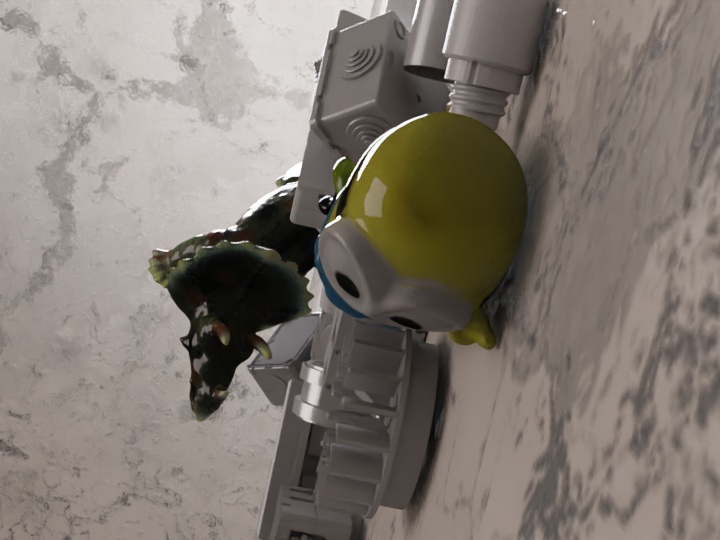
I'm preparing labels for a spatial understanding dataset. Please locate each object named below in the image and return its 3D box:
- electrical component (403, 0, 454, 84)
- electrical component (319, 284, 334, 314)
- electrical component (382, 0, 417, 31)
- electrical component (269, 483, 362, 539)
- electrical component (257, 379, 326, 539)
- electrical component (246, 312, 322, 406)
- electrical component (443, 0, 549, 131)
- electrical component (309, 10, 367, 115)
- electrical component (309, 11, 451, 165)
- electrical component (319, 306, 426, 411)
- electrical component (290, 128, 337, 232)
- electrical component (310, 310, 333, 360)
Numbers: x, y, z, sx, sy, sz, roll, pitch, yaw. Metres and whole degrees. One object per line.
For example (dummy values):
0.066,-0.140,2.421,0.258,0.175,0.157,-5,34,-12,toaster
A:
0.055,-0.155,0.636,0.043,0.043,0.081,-156,79,-86,electrical component
0.000,0.000,0.836,0.078,0.058,0.057,-84,5,-57,electrical component
0.046,-0.237,0.969,0.055,0.047,0.055,-168,90,-86,electrical component
-0.031,0.182,0.730,0.089,0.056,0.050,-166,88,-86,electrical component
-0.037,0.152,0.837,0.078,0.063,0.121,128,154,-80,electrical component
-0.052,0.084,1.049,0.096,0.062,0.061,-54,-56,-39,electrical component
0.056,-0.090,0.469,0.040,0.040,0.078,-101,24,-79,electrical component
0.009,-0.160,0.911,0.048,0.100,0.099,129,155,-52,electrical component
0.018,-0.100,0.674,0.099,0.048,0.099,47,-141,-40,electrical component
0.009,0.037,0.647,0.055,0.050,0.089,-85,9,-58,electrical component
-0.004,-0.104,0.961,0.061,0.089,0.150,108,173,-54,electrical component
-0.018,0.064,0.973,0.079,0.044,0.077,-175,98,-86,electrical component
